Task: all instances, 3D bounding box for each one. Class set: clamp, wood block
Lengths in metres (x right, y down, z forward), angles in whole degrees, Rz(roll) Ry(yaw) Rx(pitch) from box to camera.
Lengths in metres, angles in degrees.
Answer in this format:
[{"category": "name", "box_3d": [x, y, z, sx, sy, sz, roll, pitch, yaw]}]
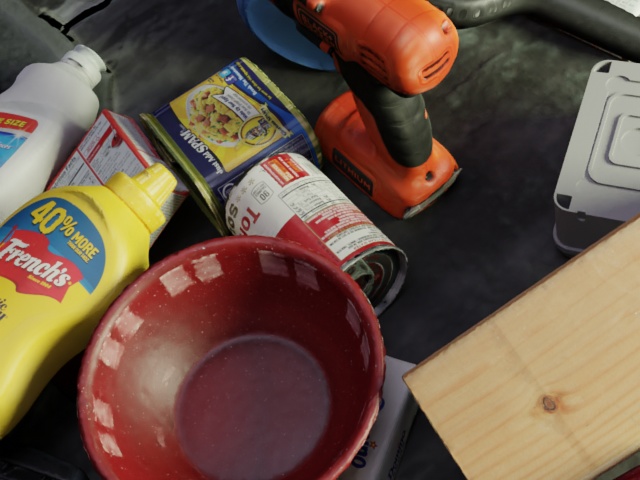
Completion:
[{"category": "clamp", "box_3d": [0.115, -0.181, 0.670, 0.210, 0.036, 0.164, 3, 59, -4]}, {"category": "wood block", "box_3d": [0.155, 0.047, 0.524, 0.206, 0.090, 0.091, -35, 75, 8]}, {"category": "clamp", "box_3d": [-0.227, 0.132, 0.631, 0.120, 0.039, 0.172, -27, 42, -32]}]

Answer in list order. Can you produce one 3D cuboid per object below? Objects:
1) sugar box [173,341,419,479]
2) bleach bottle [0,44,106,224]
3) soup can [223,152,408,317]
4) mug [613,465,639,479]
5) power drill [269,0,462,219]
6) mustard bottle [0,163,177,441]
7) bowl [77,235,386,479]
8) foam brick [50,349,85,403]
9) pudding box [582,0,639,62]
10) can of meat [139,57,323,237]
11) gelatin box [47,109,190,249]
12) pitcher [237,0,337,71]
[{"category": "sugar box", "box_3d": [-0.038, 0.096, 0.613, 0.176, 0.048, 0.093, 16, 65, 19]}, {"category": "bleach bottle", "box_3d": [-0.242, -0.042, 0.744, 0.103, 0.068, 0.250, 22, 65, 28]}, {"category": "soup can", "box_3d": [-0.004, 0.001, 0.647, 0.068, 0.068, 0.102, -38, 57, -9]}, {"category": "mug", "box_3d": [0.174, 0.148, 0.491, 0.117, 0.082, 0.093, 29, 49, -12]}, {"category": "power drill", "box_3d": [0.014, -0.107, 0.637, 0.057, 0.187, 0.185, -40, 59, -9]}, {"category": "mustard bottle", "box_3d": [-0.157, 0.025, 0.615, 0.191, 0.058, 0.096, -44, 59, -13]}, {"category": "bowl", "box_3d": [-0.042, 0.079, 0.562, 0.162, 0.055, 0.162, -6, 60, 9]}, {"category": "foam brick", "box_3d": [-0.153, 0.050, 0.667, 0.051, 0.053, 0.078, -28, 57, -4]}, {"category": "pudding box", "box_3d": [0.202, -0.185, 0.723, 0.090, 0.039, 0.113, 33, 70, 28]}, {"category": "can of meat", "box_3d": [-0.058, -0.065, 0.710, 0.084, 0.057, 0.102, -35, 57, -9]}, {"category": "gelatin box", "box_3d": [-0.135, -0.033, 0.711, 0.073, 0.030, 0.089, -52, 55, 16]}, {"category": "pitcher", "box_3d": [0.020, -0.250, 0.756, 0.149, 0.145, 0.242, 9, 65, 25]}]
